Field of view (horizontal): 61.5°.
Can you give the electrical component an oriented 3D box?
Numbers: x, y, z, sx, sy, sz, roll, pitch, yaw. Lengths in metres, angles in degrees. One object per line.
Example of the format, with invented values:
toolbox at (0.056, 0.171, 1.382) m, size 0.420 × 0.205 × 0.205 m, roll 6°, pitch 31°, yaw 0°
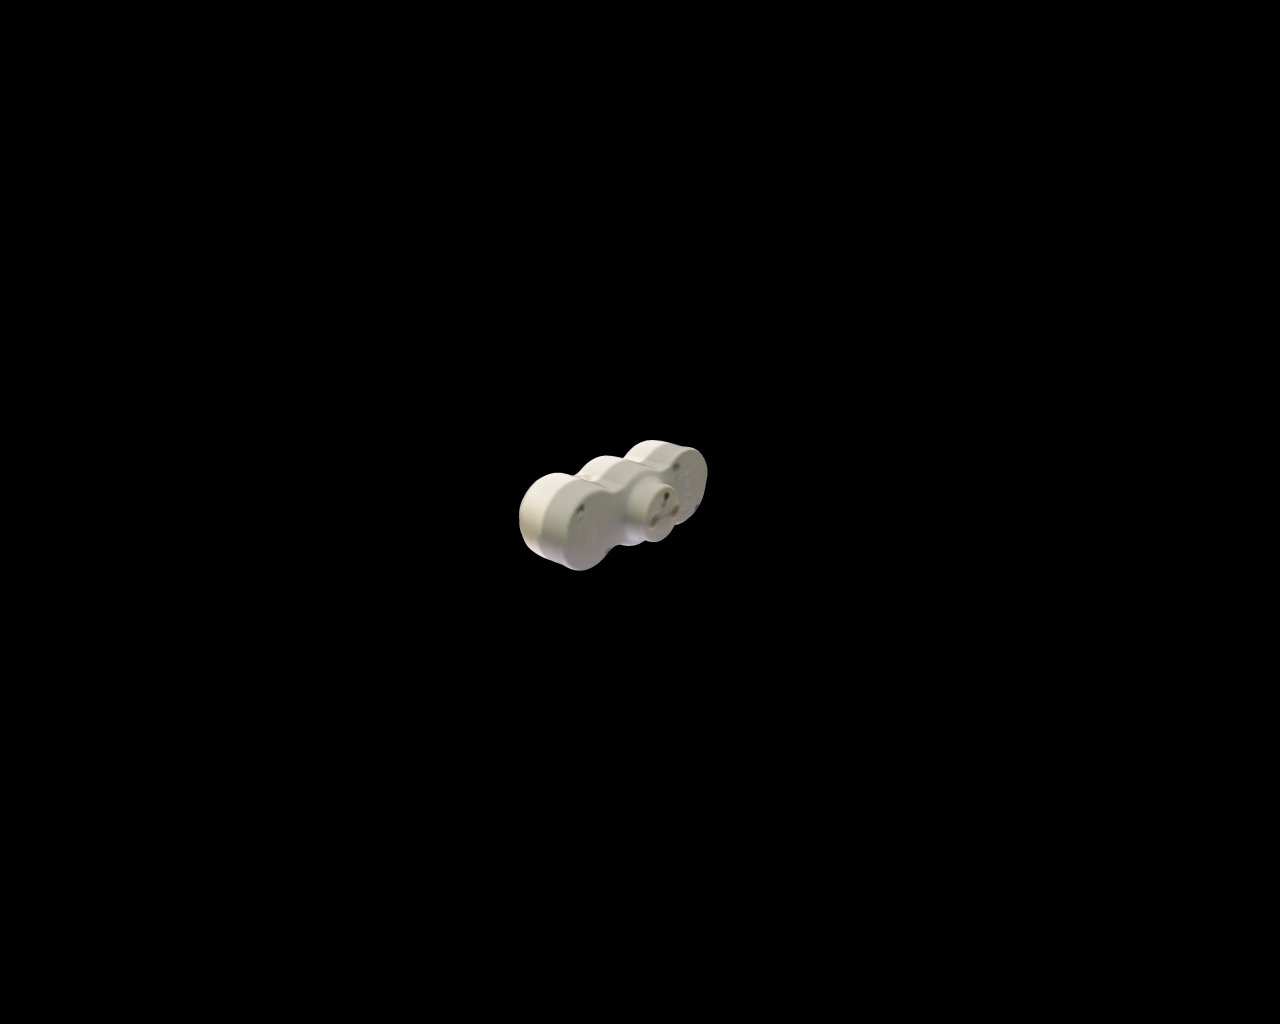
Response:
electrical component at (0.001, -0.003, 0.650) m, size 0.074 × 0.052 × 0.138 m, roll 17°, pitch 28°, yaw 37°
